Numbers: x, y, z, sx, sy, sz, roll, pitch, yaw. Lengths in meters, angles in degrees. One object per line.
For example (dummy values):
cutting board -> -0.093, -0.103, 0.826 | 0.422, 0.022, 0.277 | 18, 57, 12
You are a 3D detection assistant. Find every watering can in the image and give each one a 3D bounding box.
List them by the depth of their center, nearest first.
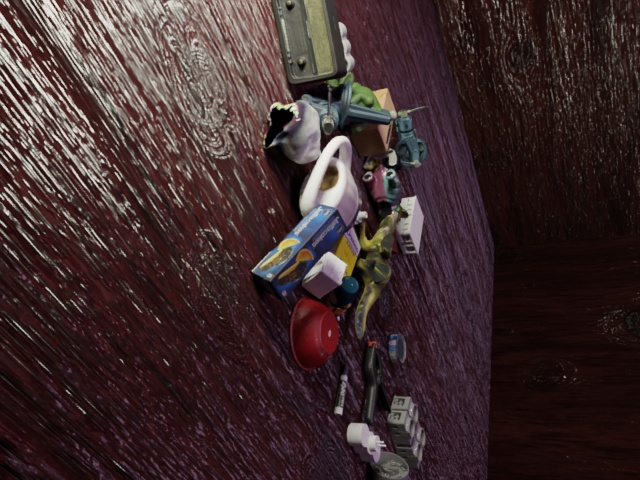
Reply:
watering can -> 0.003, -0.058, 1.143 | 0.351, 0.104, 0.221 | -69, 158, -10

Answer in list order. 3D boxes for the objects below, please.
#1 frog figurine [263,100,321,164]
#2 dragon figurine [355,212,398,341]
frog figurine -> -0.033, -0.218, 1.099 | 0.158, 0.121, 0.140 | 30, 37, -45
dragon figurine -> 0.162, 0.097, 1.441 | 0.239, 0.122, 0.417 | 52, 47, -59
